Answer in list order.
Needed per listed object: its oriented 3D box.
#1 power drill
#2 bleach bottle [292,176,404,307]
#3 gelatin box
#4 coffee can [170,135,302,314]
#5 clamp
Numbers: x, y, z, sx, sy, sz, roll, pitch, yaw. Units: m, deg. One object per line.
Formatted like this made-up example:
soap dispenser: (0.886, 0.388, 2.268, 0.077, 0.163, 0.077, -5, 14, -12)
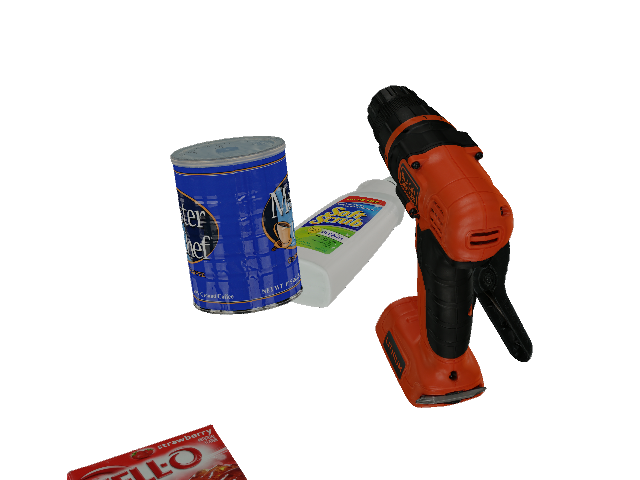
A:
power drill: (0.071, 0.005, 0.732, 0.057, 0.188, 0.184, -9, 35, -10)
bleach bottle: (0.029, -0.013, 1.321, 0.103, 0.068, 0.250, 14, 36, 25)
gelatin box: (-0.087, 0.142, 0.585, 0.089, 0.030, 0.073, -15, 27, -20)
coffee can: (-0.075, -0.016, 0.965, 0.103, 0.140, 0.103, -6, 15, 2)
clamp: (0.133, 0.043, 0.960, 0.120, 0.171, 0.039, -17, 7, -40)
